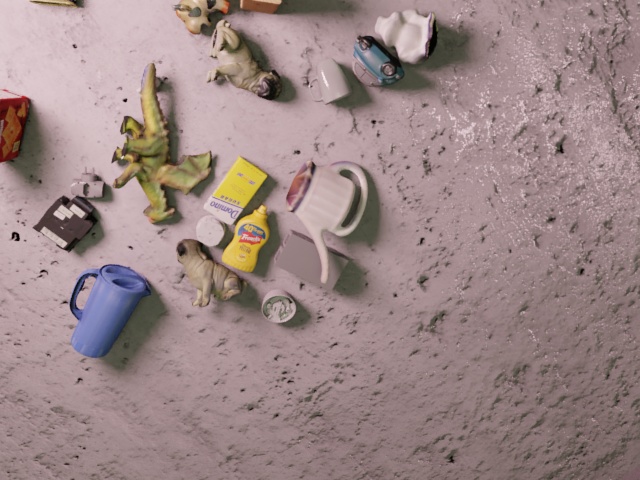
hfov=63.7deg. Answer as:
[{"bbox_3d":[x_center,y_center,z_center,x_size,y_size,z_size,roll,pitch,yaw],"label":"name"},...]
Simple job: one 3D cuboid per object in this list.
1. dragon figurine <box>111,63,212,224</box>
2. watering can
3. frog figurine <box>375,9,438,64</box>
[{"bbox_3d":[-0.402,-0.228,1.355,0.241,0.124,0.406,16,105,-31],"label":"dragon figurine"},{"bbox_3d":[0.004,-0.072,1.426,0.223,0.104,0.350,25,81,-16],"label":"watering can"},{"bbox_3d":[0.228,-0.542,1.371,0.160,0.124,0.135,13,117,24],"label":"frog figurine"}]
